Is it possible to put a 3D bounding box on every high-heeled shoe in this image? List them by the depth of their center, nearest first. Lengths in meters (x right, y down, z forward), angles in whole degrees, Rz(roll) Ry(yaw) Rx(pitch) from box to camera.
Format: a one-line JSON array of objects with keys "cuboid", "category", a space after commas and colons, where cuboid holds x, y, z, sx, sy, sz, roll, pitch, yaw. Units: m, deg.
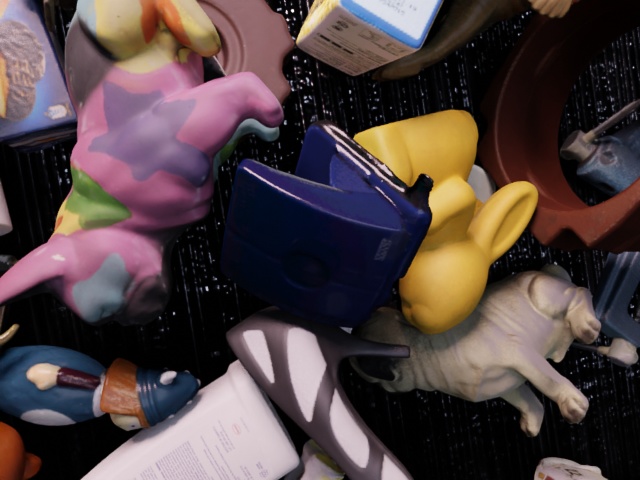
[{"cuboid": [-0.001, 0.173, 0.401, 0.145, 0.086, 0.248, 1, 83, -1], "category": "high-heeled shoe"}]

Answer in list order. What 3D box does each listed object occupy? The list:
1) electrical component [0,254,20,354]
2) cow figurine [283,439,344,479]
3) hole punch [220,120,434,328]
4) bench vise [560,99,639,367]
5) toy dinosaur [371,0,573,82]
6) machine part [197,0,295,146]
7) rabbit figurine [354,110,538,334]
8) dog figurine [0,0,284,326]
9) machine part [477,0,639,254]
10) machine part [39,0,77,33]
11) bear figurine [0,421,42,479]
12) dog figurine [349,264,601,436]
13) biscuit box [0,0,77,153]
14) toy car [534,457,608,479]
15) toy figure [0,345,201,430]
[{"cuboid": [-0.258, 0.050, 0.395, 0.078, 0.045, 0.102, 11, 51, -19], "category": "electrical component"}, {"cuboid": [0.033, 0.260, 0.476, 0.167, 0.068, 0.098, 37, 87, -8], "category": "cow figurine"}, {"cuboid": [-0.001, -0.001, 0.359, 0.116, 0.142, 0.092, 41, 46, 20], "category": "hole punch"}, {"cuboid": [0.315, 0.001, 0.523, 0.223, 0.129, 0.240, 34, 75, -13], "category": "bench vise"}, {"cuboid": [0.202, -0.304, 0.446, 0.105, 0.199, 0.471, 43, 91, -20], "category": "toy dinosaur"}, {"cuboid": [-0.109, -0.150, 0.446, 0.179, 0.056, 0.179, 0, 89, -14], "category": "machine part"}, {"cuboid": [0.091, -0.013, 0.445, 0.162, 0.122, 0.173, -14, 90, -29], "category": "rabbit figurine"}, {"cuboid": [-0.138, -0.052, 0.356, 0.219, 0.108, 0.191, -43, 102, -6], "category": "dog figurine"}, {"cuboid": [0.237, -0.104, 0.442, 0.087, 0.201, 0.201, 5, 133, -27], "category": "machine part"}, {"cuboid": [-0.181, -0.261, 0.389, 0.079, 0.079, 0.243, 4, 69, -14], "category": "machine part"}, {"cuboid": [-0.295, 0.127, 0.364, 0.196, 0.120, 0.131, 8, 91, -15], "category": "bear figurine"}, {"cuboid": [0.135, 0.074, 0.496, 0.191, 0.121, 0.172, 21, 51, 3], "category": "dog figurine"}, {"cuboid": [-0.242, -0.173, 0.408, 0.063, 0.059, 0.202, -20, 95, -14], "category": "biscuit box"}, {"cuboid": [0.312, 0.272, 0.545, 0.202, 0.073, 0.056, 21, 86, -14], "category": "toy car"}, {"cuboid": [-0.173, 0.116, 0.417, 0.155, 0.064, 0.057, 8, 93, 0], "category": "toy figure"}]
